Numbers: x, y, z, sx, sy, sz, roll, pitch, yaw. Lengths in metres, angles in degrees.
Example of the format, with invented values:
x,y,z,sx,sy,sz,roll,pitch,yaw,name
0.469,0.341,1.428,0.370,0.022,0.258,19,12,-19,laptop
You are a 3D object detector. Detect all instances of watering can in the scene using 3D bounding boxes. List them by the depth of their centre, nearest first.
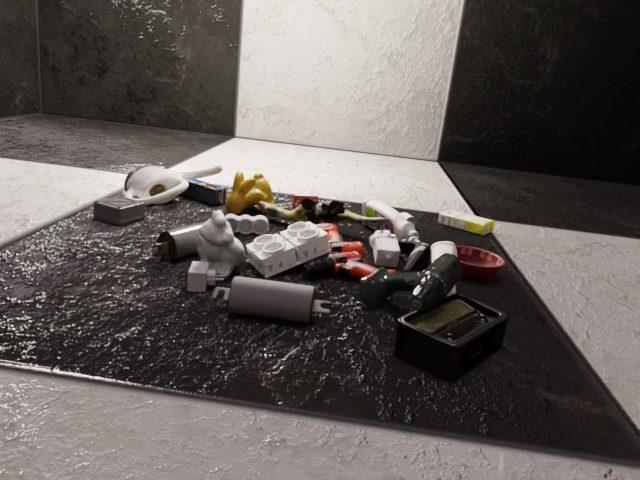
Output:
x,y,z,sx,sy,sz,roll,pitch,yaw,name
-0.529,-0.204,1.791,0.226,0.102,0.352,23,41,39,watering can

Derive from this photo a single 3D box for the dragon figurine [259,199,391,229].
x,y,z,sx,sy,sz,roll,pitch,yaw,name
0.005,-0.084,1.676,0.410,0.121,0.245,5,10,-6,dragon figurine

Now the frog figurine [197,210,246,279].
x,y,z,sx,sy,sz,roll,pitch,yaw,name
-0.239,0.001,1.235,0.123,0.157,0.138,-7,22,-40,frog figurine
